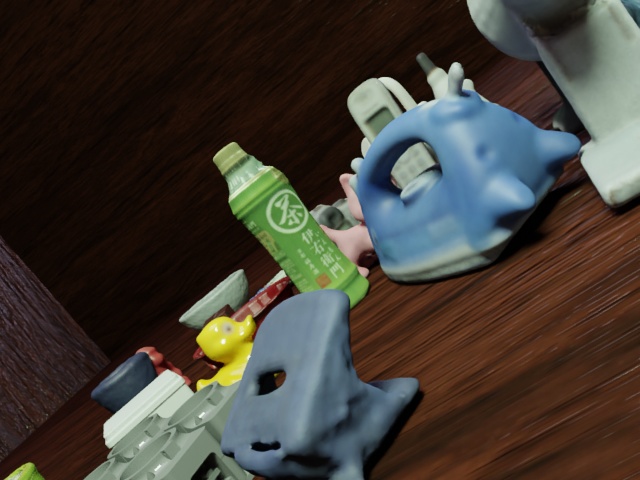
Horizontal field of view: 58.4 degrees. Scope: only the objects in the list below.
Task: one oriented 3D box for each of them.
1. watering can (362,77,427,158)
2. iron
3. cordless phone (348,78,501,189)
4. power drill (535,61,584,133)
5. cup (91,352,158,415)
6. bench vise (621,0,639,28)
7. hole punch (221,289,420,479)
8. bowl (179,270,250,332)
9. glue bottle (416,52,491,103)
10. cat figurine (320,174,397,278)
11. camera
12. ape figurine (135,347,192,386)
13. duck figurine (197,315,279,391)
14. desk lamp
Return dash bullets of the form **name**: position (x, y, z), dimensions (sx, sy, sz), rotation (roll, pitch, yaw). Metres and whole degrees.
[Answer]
- **watering can**: position (0.146, -0.188, 0.975), dimensions (0.100, 0.194, 0.173), rotation (-31, 10, 48)
- **iron**: position (0.091, -0.048, 0.523), dimensions (0.119, 0.141, 0.257), rotation (-42, 7, -31)
- **cordless phone**: position (0.124, -0.117, 0.631), dimensions (0.147, 0.185, 0.094), rotation (-36, 7, 25)
- **power drill**: position (0.239, -0.224, 0.632), dimensions (0.075, 0.208, 0.230), rotation (-37, 7, 16)
- **cup**: position (-0.259, 0.220, 0.830), dimensions (0.091, 0.095, 0.118), rotation (-37, 7, 17)
- **bench vise**: position (0.286, -0.260, 0.569), dimensions (0.121, 0.220, 0.208), rotation (-35, 7, 26)
- **hole punch**: position (-0.012, 0.093, 0.340), dimensions (0.101, 0.091, 0.108), rotation (-43, 8, -37)
- **bowl**: position (-0.204, 0.139, 1.186), dimensions (0.167, 0.075, 0.167), rotation (-38, 6, 5)
- **glue bottle**: position (0.176, -0.162, 0.712), dimensions (0.078, 0.173, 0.037), rotation (-40, 7, -10)
- **cat figurine**: position (0.055, -0.028, 0.697), dimensions (0.127, 0.118, 0.067), rotation (-36, 7, 23)
- **camera**: position (0.008, 0.003, 0.830), dimensions (0.136, 0.101, 0.143), rotation (-31, 10, 50)
- **ape figurine**: position (-0.255, 0.208, 0.905), dimensions (0.076, 0.092, 0.078), rotation (-37, 7, 11)
- **duck figurine**: position (-0.096, 0.125, 0.610), dimensions (0.104, 0.086, 0.077), rotation (-38, 6, 1)
- **desk lamp**: position (0.190, -0.158, 0.418), dimensions (0.117, 0.213, 0.203), rotation (-36, 7, 25)
